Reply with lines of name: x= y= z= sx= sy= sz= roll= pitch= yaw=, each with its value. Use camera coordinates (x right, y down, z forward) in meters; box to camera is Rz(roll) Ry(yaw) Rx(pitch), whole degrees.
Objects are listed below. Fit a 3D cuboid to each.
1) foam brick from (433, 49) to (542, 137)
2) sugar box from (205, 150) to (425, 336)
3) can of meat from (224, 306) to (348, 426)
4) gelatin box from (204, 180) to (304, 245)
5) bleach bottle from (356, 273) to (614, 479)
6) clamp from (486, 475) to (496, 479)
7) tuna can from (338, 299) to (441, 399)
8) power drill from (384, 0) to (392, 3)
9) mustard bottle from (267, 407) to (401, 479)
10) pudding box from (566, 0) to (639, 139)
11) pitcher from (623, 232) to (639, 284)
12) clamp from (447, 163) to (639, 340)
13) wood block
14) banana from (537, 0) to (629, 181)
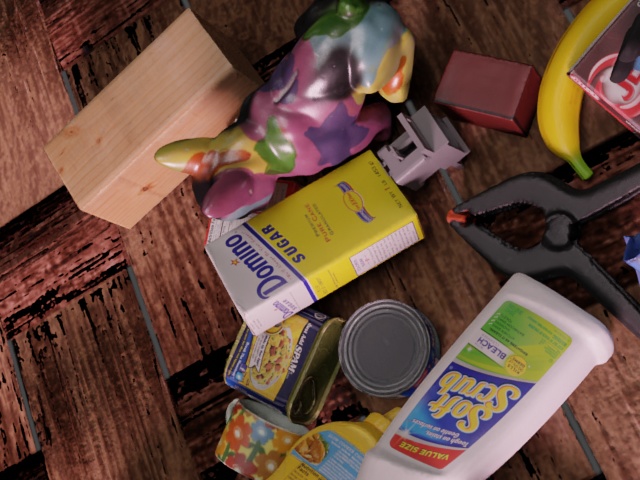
foam brick: x=0.149 y=-0.129 z=0.938 sx=0.078 sy=0.053 sz=0.051 roll=18 pitch=86 yaw=27
sugar box: x=-0.006 y=0.001 z=0.953 sx=0.176 sy=0.048 sz=0.093 roll=-30 pitch=53 yaw=-4
can of meat: x=-0.030 y=0.104 z=0.967 sx=0.084 sy=0.057 sz=0.102 roll=23 pitch=88 yaw=30
gelatin box: x=-0.062 y=-0.022 z=1.028 sx=0.089 sy=0.030 sz=0.073 roll=8 pitch=83 yaw=27
bleach bottle: x=0.117 y=0.149 z=0.844 sx=0.103 sy=0.068 sz=0.250 roll=35 pitch=78 yaw=31
clamp: x=0.092 y=0.245 z=0.830 sx=0.120 sy=0.171 sz=0.039 roll=-18 pitch=106 yaw=34
tuna can: x=0.062 y=0.097 z=0.937 sx=0.086 sy=0.033 sz=0.086 roll=-6 pitch=75 yaw=25
power drill: x=0.107 y=-0.270 z=0.989 sx=0.188 sy=0.057 sz=0.184 roll=-3 pitch=76 yaw=25
mustard bottle: x=0.007 y=0.208 z=0.891 sx=0.096 sy=0.058 sz=0.191 roll=32 pitch=61 yaw=34
pudding box: x=0.272 y=-0.150 z=0.872 sx=0.090 sy=0.039 sz=0.113 roll=40 pitch=95 yaw=-1
pitcher: x=0.318 y=0.091 z=0.757 sx=0.149 sy=0.144 sz=0.243 roll=-14 pitch=84 yaw=22
clamp: x=0.210 y=-0.016 z=0.887 sx=0.210 sy=0.036 sz=0.164 roll=17 pitch=93 yaw=29
wood block: x=-0.161 y=-0.117 z=1.064 sx=0.206 sy=0.090 sz=0.090 roll=-41 pitch=64 yaw=11
banana: x=0.233 y=-0.153 z=0.915 sx=0.069 sy=0.037 sz=0.198 roll=22 pitch=91 yaw=-1
